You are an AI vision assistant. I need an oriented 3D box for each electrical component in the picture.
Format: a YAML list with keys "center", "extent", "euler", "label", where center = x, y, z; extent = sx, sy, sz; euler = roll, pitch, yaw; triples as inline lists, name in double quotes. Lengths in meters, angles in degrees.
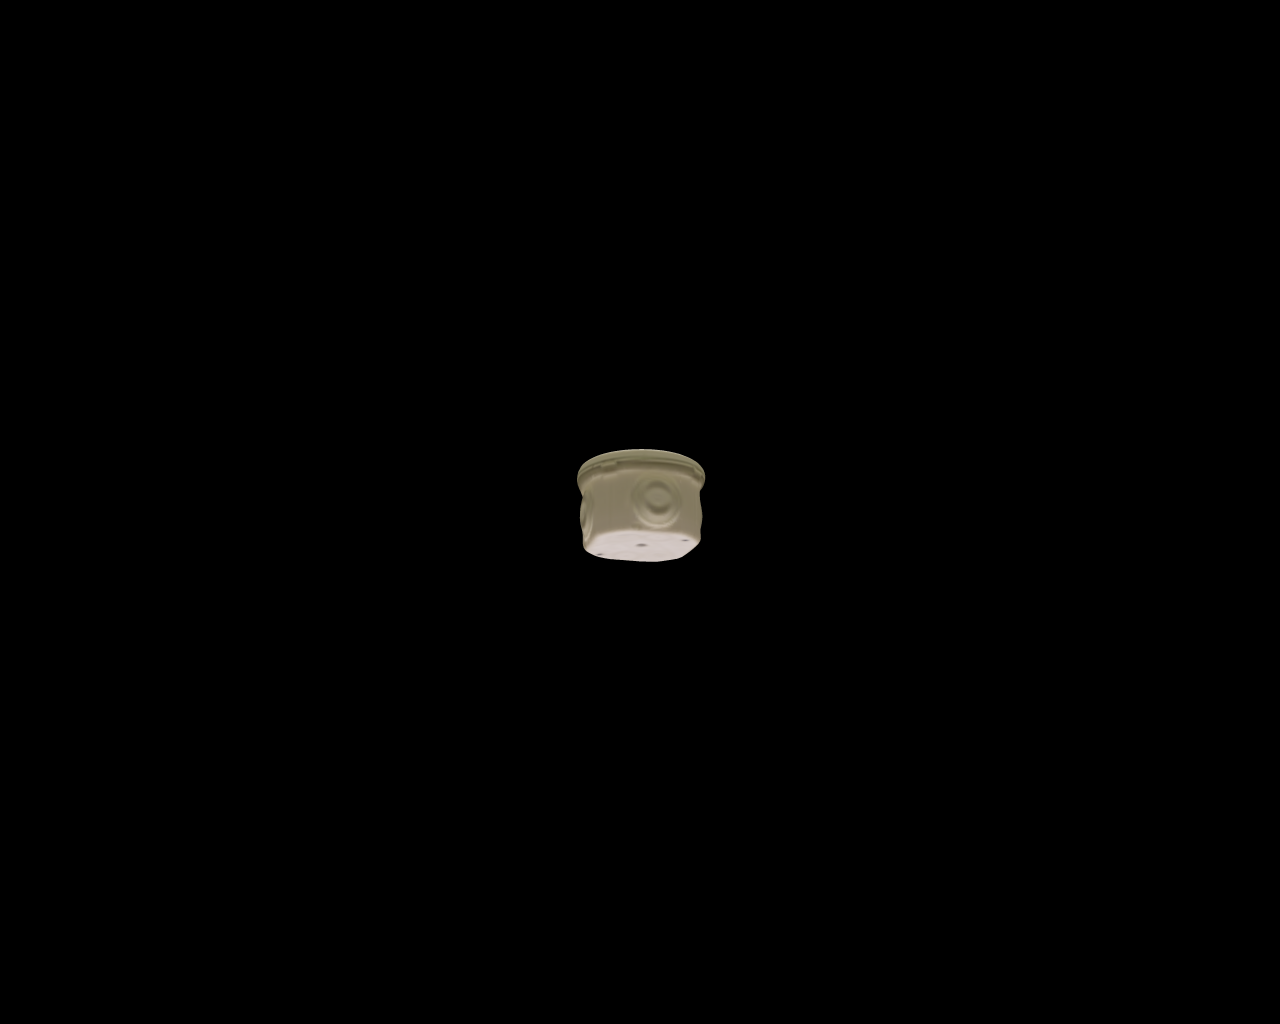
- center: [0.001, -0.003, 0.650]
  extent: [0.080, 0.051, 0.080]
  euler: [0, -18, 0]
  label: "electrical component"
